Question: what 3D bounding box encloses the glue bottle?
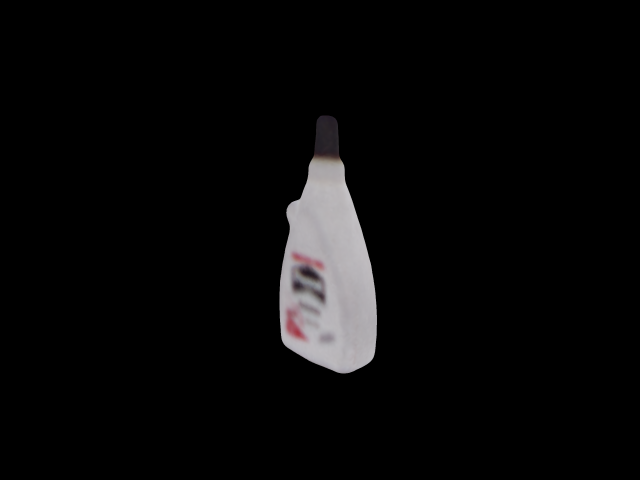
[{"bbox_3d":[0.004,0.001,0.400,0.077,0.173,0.037,14,20,42],"label":"glue bottle"}]
